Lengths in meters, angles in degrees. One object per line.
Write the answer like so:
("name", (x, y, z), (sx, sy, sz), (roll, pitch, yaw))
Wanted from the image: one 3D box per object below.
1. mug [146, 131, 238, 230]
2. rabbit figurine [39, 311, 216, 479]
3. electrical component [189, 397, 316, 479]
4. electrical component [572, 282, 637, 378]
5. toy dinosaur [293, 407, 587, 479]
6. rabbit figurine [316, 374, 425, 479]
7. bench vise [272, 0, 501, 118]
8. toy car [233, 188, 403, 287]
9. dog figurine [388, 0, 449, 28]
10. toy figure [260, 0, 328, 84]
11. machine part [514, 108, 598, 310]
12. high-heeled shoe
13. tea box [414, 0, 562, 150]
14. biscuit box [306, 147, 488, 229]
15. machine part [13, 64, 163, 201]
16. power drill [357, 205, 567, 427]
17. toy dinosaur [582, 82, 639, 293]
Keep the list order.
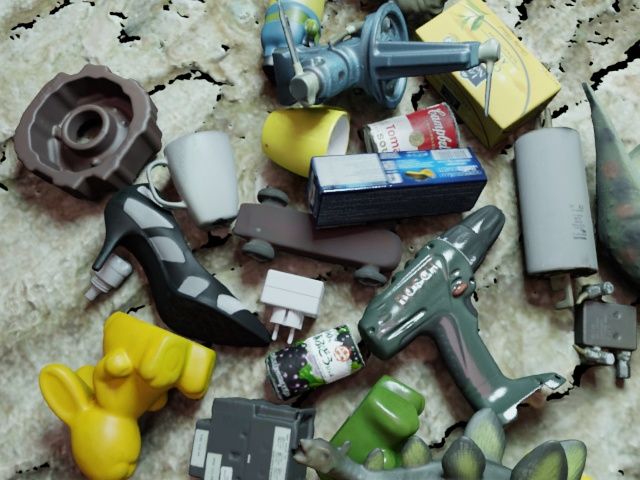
("mug", (-0.148, -0.066, 0.651), (0.109, 0.081, 0.107), (-16, 82, -27))
("rabbit figurine", (-0.219, 0.170, 0.581), (0.162, 0.121, 0.173), (15, 78, 11))
("electrical component", (-0.077, 0.230, 0.581), (0.134, 0.058, 0.115), (2, 74, 23))
("electrical component", (0.323, 0.100, 0.613), (0.078, 0.045, 0.102), (12, 77, 7))
("toy dinosaur", (0.192, 0.274, 0.460), (0.471, 0.105, 0.198), (30, 93, -3))
("rabbit figurine", (0.086, 0.249, 0.547), (0.170, 0.121, 0.159), (38, 87, 13))
("bench vise", (0.074, -0.203, 0.607), (0.241, 0.223, 0.128), (7, 110, 27))
("toy car", (-0.001, -0.002, 0.647), (0.202, 0.053, 0.089), (11, 73, 1))
("dog figurine", (0.065, -0.361, 0.690), (0.172, 0.121, 0.190), (-10, 72, 0))
("toy figure", (-0.032, -0.296, 0.702), (0.082, 0.089, 0.180), (13, 75, 0))
("machine part", (0.276, -0.041, 0.632), (0.079, 0.079, 0.243), (0, 75, 2))
("high-heeled shoe", (-0.155, 0.028, 0.655), (0.249, 0.086, 0.145), (29, 46, -9))
("tea box", (0.205, -0.213, 0.683), (0.098, 0.068, 0.170), (-37, 79, -8))
("biscuit box", (0.088, -0.063, 0.624), (0.203, 0.062, 0.059), (-5, 52, -13))
("machine part", (-0.292, -0.136, 0.685), (0.179, 0.056, 0.179), (-2, 71, 6))
("power drill", (0.175, 0.091, 0.604), (0.232, 0.086, 0.207), (-33, 81, -13))
("toy dinosaur", (0.400, 0.010, 0.601), (0.192, 0.131, 0.405), (-44, 72, -8))
